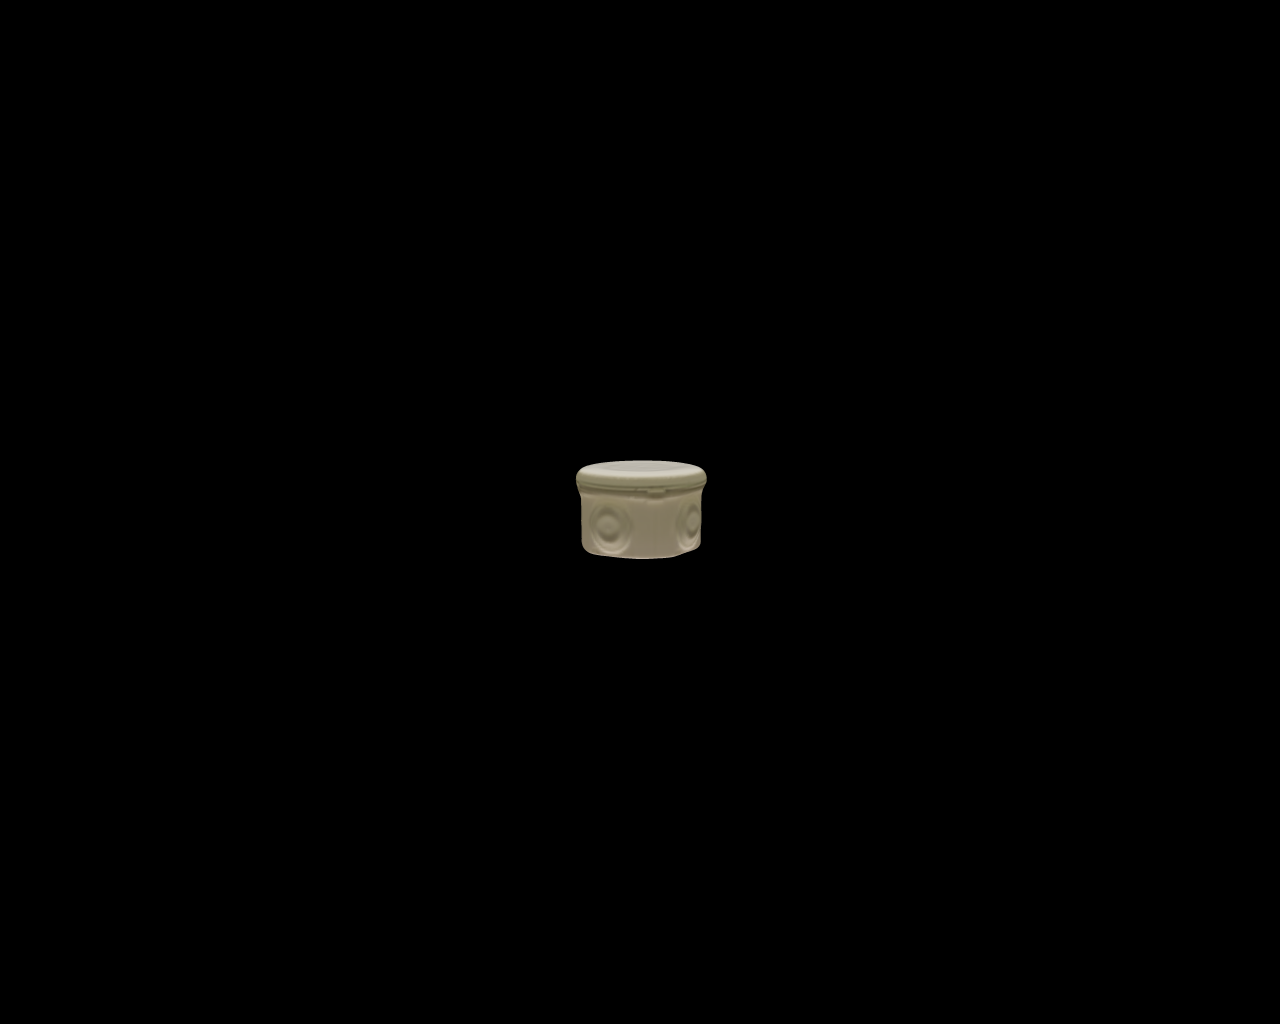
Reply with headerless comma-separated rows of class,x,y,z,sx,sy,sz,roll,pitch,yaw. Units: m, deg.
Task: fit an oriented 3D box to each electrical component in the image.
electrical component,0.001,-0.003,0.650,0.080,0.051,0.080,0,9,0
